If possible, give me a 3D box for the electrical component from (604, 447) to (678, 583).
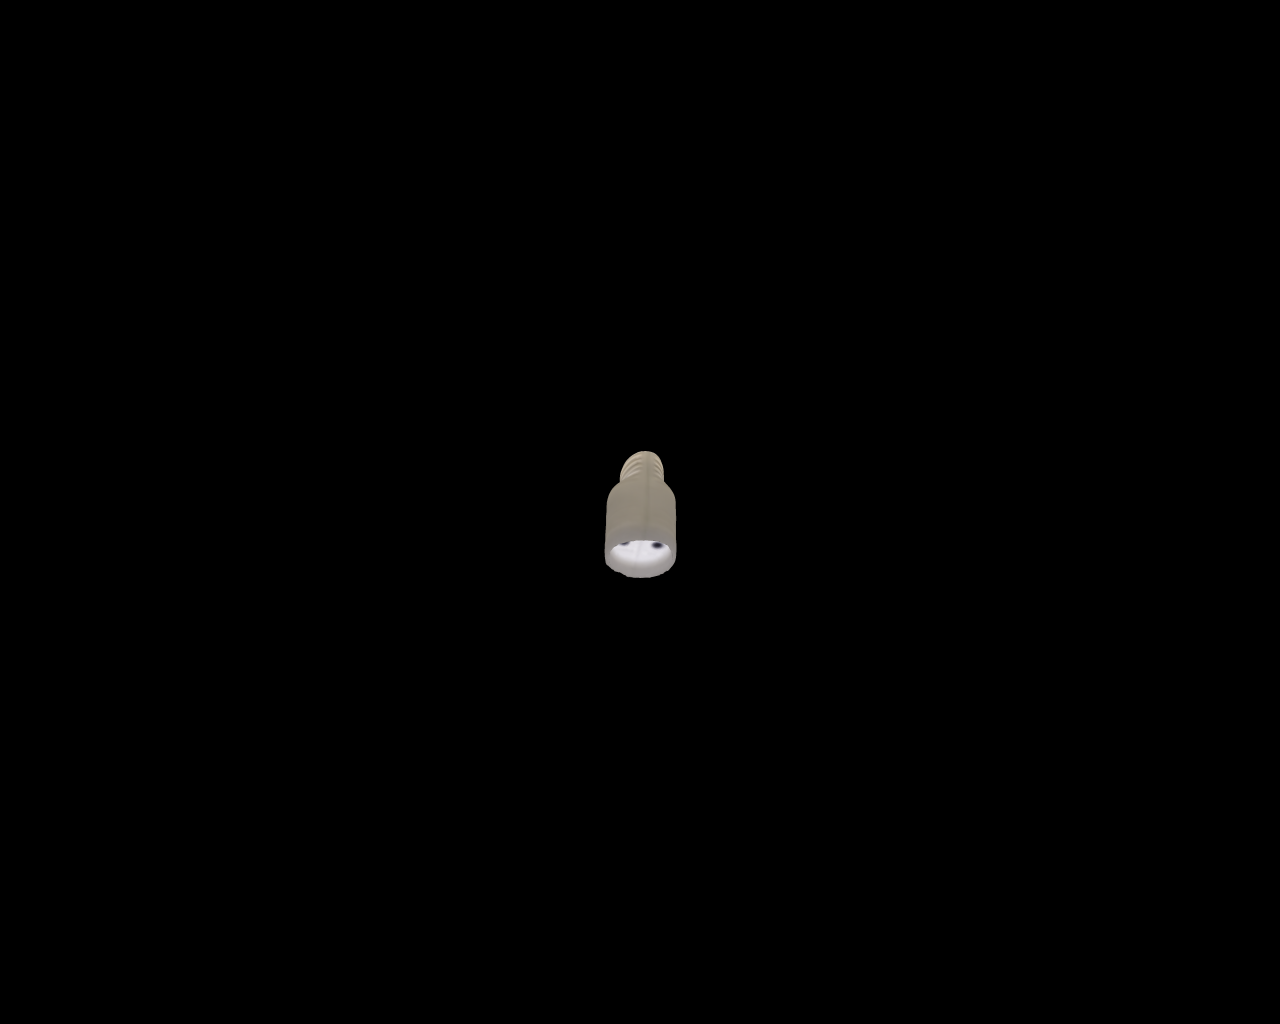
[{"bbox_3d":[0.001,-0.003,0.650,0.043,0.081,0.043,0,-39,0],"label":"electrical component"}]
